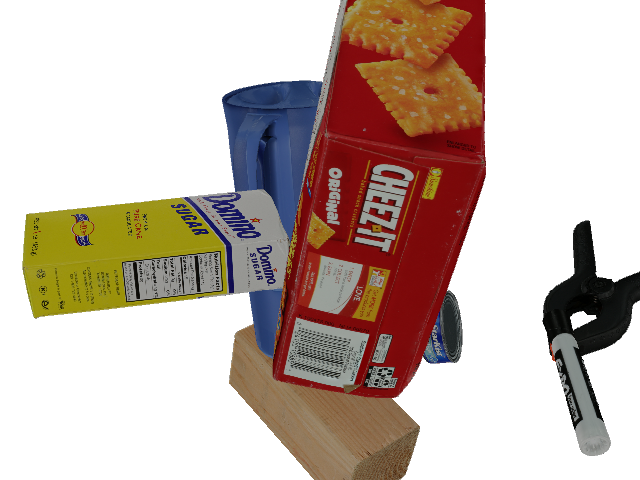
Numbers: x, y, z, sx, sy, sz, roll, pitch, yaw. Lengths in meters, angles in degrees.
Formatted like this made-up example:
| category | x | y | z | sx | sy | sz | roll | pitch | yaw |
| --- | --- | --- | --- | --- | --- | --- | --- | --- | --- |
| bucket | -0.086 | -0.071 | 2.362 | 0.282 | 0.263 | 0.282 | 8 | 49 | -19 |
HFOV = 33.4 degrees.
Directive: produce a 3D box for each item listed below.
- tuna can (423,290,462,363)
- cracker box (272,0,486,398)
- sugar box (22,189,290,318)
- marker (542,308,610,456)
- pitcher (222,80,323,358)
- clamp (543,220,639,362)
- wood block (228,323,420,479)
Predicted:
| category | x | y | z | sx | sy | sz | roll | pitch | yaw |
| --- | --- | --- | --- | --- | --- | --- | --- | --- | --- |
| tuna can | 0.142 | 0.103 | 1.269 | 0.034 | 0.086 | 0.086 | -6 | -2 | 22 |
| cracker box | 0.033 | -0.055 | 0.525 | 0.072 | 0.213 | 0.164 | 11 | -44 | -1 |
| sugar box | -0.114 | 0.006 | 0.743 | 0.176 | 0.048 | 0.093 | -9 | 27 | -10 |
| marker | 0.164 | 0.087 | 0.693 | 0.020 | 0.020 | 0.121 | 0 | 38 | -2 |
| pitcher | -0.017 | -0.015 | 0.937 | 0.149 | 0.243 | 0.145 | -10 | 19 | -20 |
| clamp | 0.257 | 0.045 | 1.009 | 0.171 | 0.039 | 0.120 | -36 | 42 | -27 |
| wood block | 0.000 | 0.176 | 1.147 | 0.090 | 0.090 | 0.206 | -23 | 51 | -32 |
